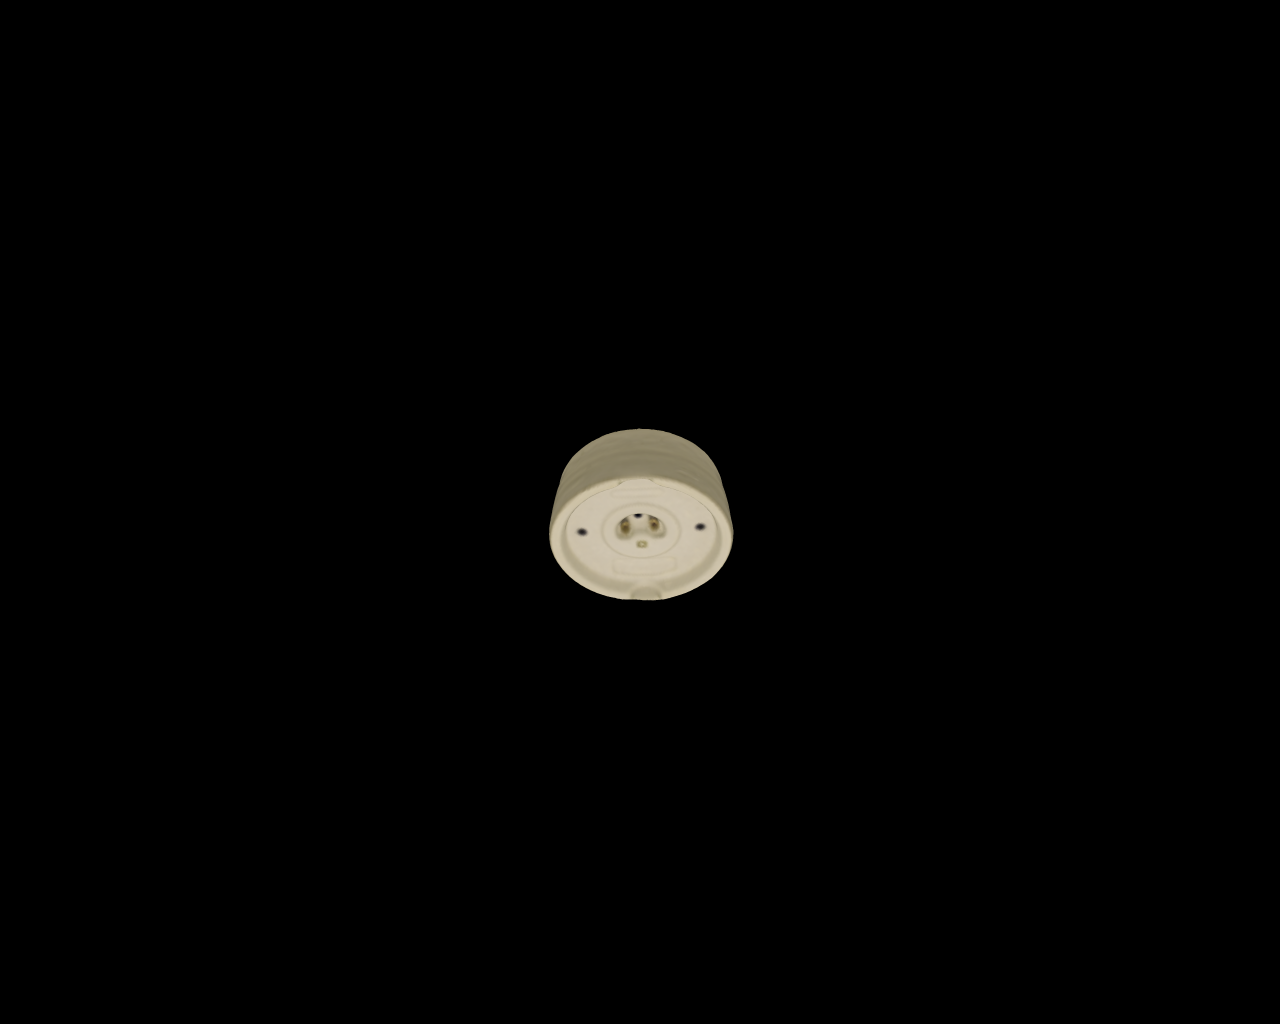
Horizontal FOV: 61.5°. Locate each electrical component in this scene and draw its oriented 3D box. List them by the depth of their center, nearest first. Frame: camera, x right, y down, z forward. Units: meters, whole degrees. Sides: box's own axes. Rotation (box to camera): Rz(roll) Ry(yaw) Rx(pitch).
[{"bbox_3d":[0.001,-0.003,0.650,0.108,0.108,0.060,0,45,0],"label":"electrical component"}]
